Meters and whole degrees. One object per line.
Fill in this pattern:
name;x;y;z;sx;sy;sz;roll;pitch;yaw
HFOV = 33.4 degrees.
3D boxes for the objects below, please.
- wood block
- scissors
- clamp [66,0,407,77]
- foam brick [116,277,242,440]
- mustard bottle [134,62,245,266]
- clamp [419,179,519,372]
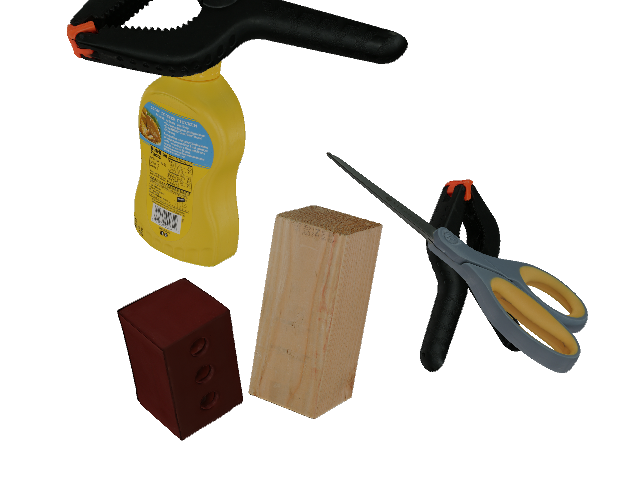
wood block;-0.006;0.075;1.170;0.090;0.206;0.090;17;17;26
scissors;0.096;0.005;0.685;0.096;0.016;0.202;-12;52;-50
clamp;-0.057;-0.153;0.691;0.210;0.164;0.036;-26;-17;-9
foam brick;-0.088;0.074;0.676;0.052;0.078;0.051;-29;41;-30
mustard bottle;-0.107;-0.079;0.875;0.096;0.192;0.058;26;35;29
clamp;0.125;0.034;0.959;0.120;0.171;0.039;-19;7;-41
